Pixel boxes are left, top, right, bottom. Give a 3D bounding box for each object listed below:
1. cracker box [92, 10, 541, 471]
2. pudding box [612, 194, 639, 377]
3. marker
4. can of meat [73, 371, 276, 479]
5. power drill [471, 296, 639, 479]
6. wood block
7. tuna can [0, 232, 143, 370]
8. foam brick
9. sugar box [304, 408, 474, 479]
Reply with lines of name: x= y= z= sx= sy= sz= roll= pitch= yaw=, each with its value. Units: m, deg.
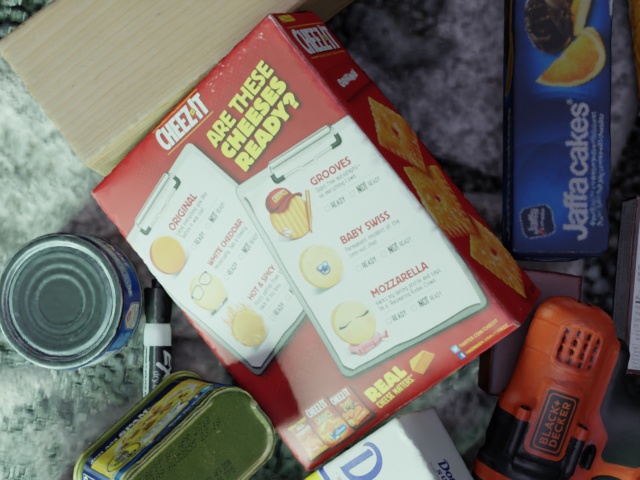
cracker box: x=-0.004 y=0.001 z=0.622 sx=0.164 sy=0.072 sz=0.214 roll=-40 pitch=86 yaw=26
pudding box: x=0.230 y=0.031 z=0.657 sx=0.090 sy=0.039 sz=0.113 roll=6 pitch=85 yaw=2
marker: x=-0.103 y=0.085 z=0.672 sx=0.020 sy=0.020 sz=0.121 roll=1 pitch=87 yaw=1
can of meat: x=-0.084 y=0.126 z=0.620 sx=0.102 sy=0.084 sz=0.057 roll=-42 pitch=105 yaw=-22
power drill: x=0.179 y=0.142 z=0.601 sx=0.187 sy=0.057 sz=0.184 roll=18 pitch=95 yaw=-6
wood block: x=-0.077 y=-0.136 z=0.648 sx=0.206 sy=0.090 sz=0.091 roll=-37 pitch=87 yaw=-1
tuna can: x=-0.156 y=0.038 z=0.662 sx=0.086 sy=0.033 sz=0.086 roll=0 pitch=88 yaw=10
foam brick: x=0.127 y=0.056 z=0.651 sx=0.051 sy=0.053 sz=0.078 roll=4 pitch=88 yaw=1
sugar box: x=0.013 y=0.178 z=0.603 sx=0.176 sy=0.048 sz=0.093 roll=-41 pitch=67 yaw=29
